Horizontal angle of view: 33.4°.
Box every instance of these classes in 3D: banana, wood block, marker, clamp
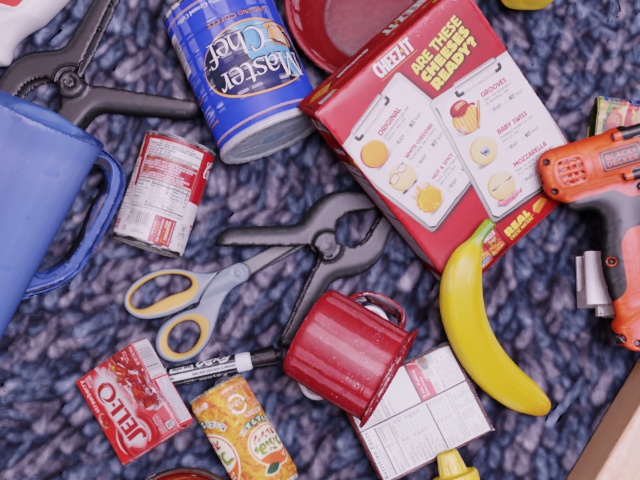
[{"bbox_3d":[0.146,0.081,0.922,0.069,0.037,0.198,-19,113,4],"label":"banana"},{"bbox_3d":[0.279,0.199,0.914,0.090,0.091,0.206,32,84,5],"label":"wood block"},{"bbox_3d":[-0.094,0.116,0.972,0.121,0.020,0.020,-12,82,0],"label":"marker"},{"bbox_3d":[-0.006,0.001,0.969,0.171,0.039,0.120,-41,102,-11],"label":"clamp"},{"bbox_3d":[-0.222,-0.140,1.002,0.210,0.036,0.164,-35,84,-1],"label":"clamp"}]

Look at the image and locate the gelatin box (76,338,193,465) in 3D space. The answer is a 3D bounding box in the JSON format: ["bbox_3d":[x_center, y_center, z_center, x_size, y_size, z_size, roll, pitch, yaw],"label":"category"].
[{"bbox_3d":[-0.165,0.144,0.951,0.073,0.030,0.089,-34,81,22],"label":"gelatin box"}]

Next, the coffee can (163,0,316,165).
[{"bbox_3d":[-0.069,-0.153,0.967,0.103,0.103,0.140,-24,82,-2],"label":"coffee can"}]

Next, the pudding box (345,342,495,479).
[{"bbox_3d":[0.086,0.154,0.952,0.113,0.039,0.090,-26,84,0],"label":"pudding box"}]

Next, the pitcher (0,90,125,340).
[{"bbox_3d":[-0.288,-0.005,0.934,0.149,0.145,0.243,27,96,8],"label":"pitcher"}]

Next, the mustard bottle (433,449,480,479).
[{"bbox_3d":[0.137,0.273,0.913,0.096,0.058,0.191,-17,87,-16],"label":"mustard bottle"}]

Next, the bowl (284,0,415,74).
[{"bbox_3d":[0.048,-0.217,0.996,0.162,0.055,0.162,0,82,1],"label":"bowl"}]

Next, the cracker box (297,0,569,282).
[{"bbox_3d":[0.110,-0.087,0.928,0.164,0.072,0.213,-42,111,-5],"label":"cracker box"}]

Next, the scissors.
[{"bbox_3d":[-0.078,0.052,0.983,0.201,0.016,0.096,-12,88,-5],"label":"scissors"}]

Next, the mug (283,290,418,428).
[{"bbox_3d":[0.028,0.086,0.883,0.081,0.093,0.117,30,53,10],"label":"mug"}]

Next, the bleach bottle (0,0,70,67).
[{"bbox_3d":[-0.267,-0.252,1.007,0.102,0.068,0.251,32,86,6],"label":"bleach bottle"}]

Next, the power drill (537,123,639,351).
[{"bbox_3d":[0.292,-0.012,0.892,0.184,0.057,0.187,-16,89,10],"label":"power drill"}]

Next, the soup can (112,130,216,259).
[{"bbox_3d":[-0.142,-0.041,0.970,0.068,0.068,0.102,17,83,4],"label":"soup can"}]

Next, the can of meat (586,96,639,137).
[{"bbox_3d":[0.287,-0.078,0.971,0.084,0.057,0.102,7,82,5],"label":"can of meat"}]
